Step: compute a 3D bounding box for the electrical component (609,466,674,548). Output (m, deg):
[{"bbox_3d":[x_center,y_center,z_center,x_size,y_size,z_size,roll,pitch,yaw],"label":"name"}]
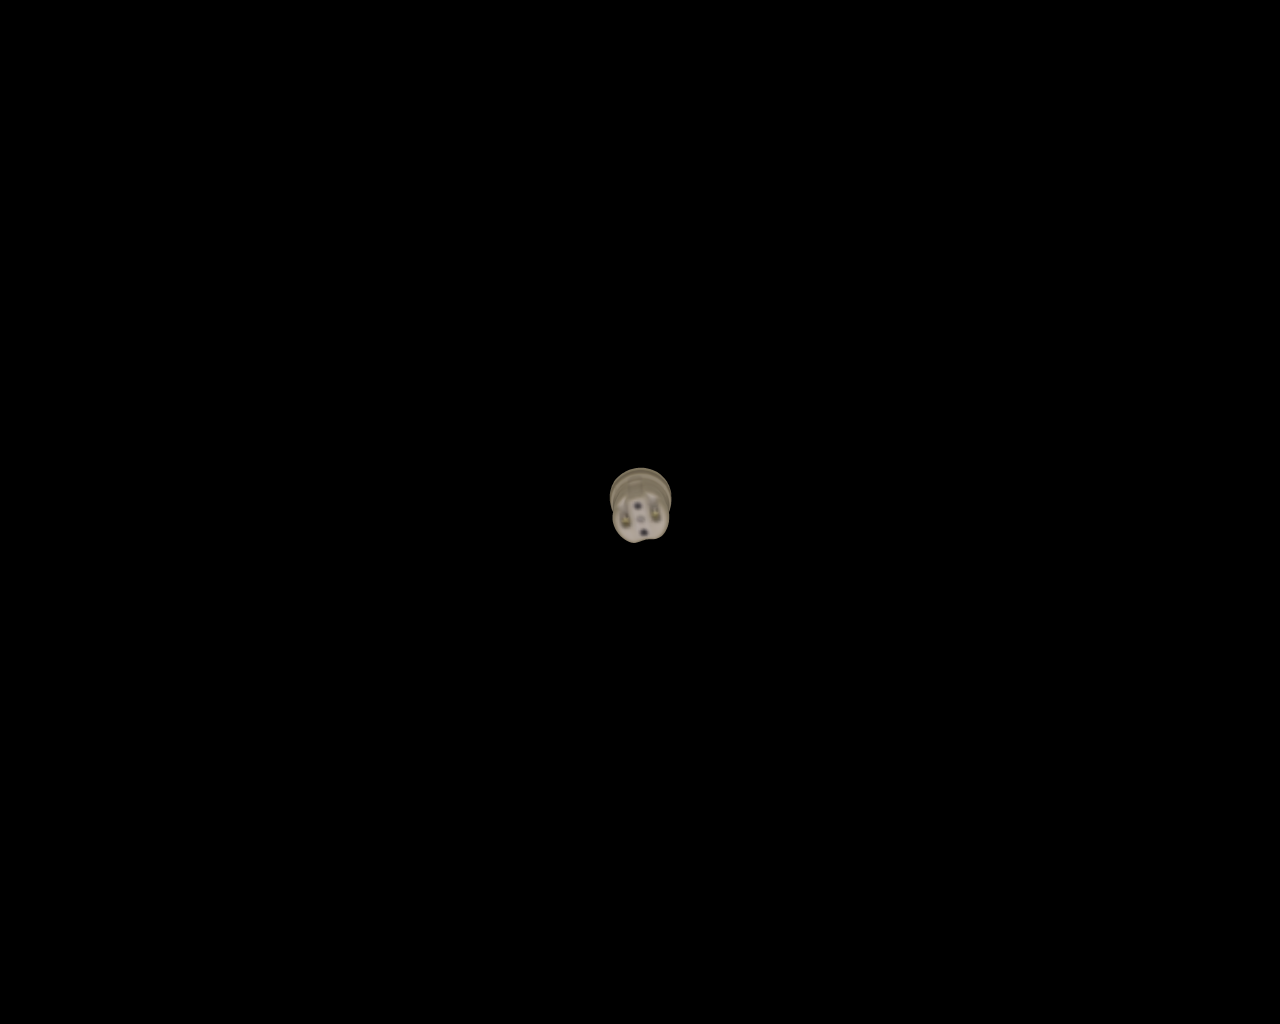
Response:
[{"bbox_3d":[0.001,-0.003,0.650,0.040,0.040,0.046,0,20,0],"label":"electrical component"}]
